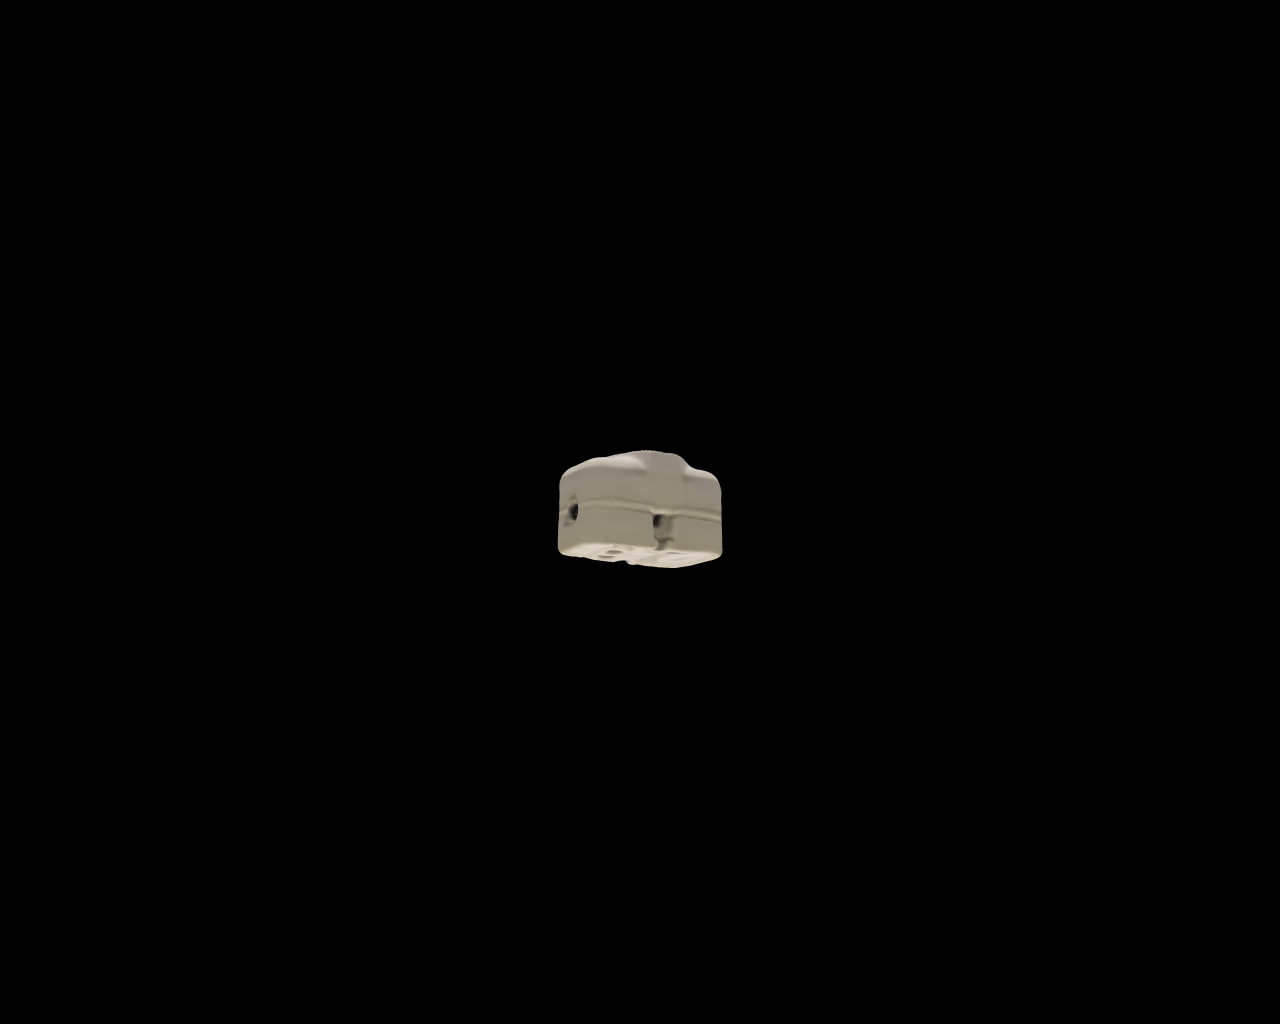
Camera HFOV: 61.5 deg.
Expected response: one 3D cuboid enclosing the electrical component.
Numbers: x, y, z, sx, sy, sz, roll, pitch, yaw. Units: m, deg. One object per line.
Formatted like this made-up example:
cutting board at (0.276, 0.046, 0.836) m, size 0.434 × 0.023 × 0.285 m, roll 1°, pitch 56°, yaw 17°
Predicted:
electrical component at (0.001, -0.003, 0.650) m, size 0.095 × 0.059 × 0.053 m, roll 7°, pitch -14°, yaw -30°
